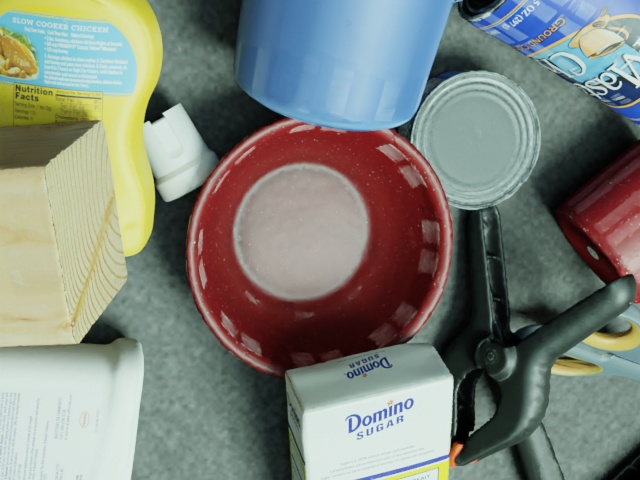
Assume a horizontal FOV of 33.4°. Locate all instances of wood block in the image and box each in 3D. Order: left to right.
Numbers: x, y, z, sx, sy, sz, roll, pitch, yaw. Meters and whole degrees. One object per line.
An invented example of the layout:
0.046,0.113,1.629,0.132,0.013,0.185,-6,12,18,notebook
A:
-0.213,-0.001,0.534,0.206,0.090,0.090,-3,109,8,wood block

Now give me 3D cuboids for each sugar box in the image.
0.030,0.148,0.659,0.093,0.048,0.176,-11,123,-14,sugar box

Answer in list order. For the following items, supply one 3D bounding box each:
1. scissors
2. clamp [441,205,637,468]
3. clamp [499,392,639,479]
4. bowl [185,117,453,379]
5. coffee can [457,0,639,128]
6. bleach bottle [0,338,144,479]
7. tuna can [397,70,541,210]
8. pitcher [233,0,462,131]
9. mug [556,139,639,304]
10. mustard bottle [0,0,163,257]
0.226,0.078,0.713,0.201,0.096,0.016,11,55,-14,scissors
0.126,0.071,0.669,0.039,0.120,0.171,1,106,-43,clamp
0.170,0.192,0.736,0.164,0.036,0.210,18,96,-16,clamp
-0.004,0.001,0.644,0.162,0.055,0.162,-3,102,-14,bowl
0.168,-0.142,0.636,0.140,0.103,0.103,27,93,-18,coffee can
-0.231,0.097,0.603,0.250,0.068,0.102,7,98,-13,bleach bottle
0.092,-0.064,0.668,0.086,0.034,0.086,-3,101,-14,tuna can
0.038,-0.182,0.555,0.144,0.149,0.243,-7,122,-36,pitcher
0.211,-0.007,0.671,0.081,0.117,0.093,-39,138,1,mug
-0.134,-0.088,0.572,0.096,0.058,0.192,7,111,1,mustard bottle
